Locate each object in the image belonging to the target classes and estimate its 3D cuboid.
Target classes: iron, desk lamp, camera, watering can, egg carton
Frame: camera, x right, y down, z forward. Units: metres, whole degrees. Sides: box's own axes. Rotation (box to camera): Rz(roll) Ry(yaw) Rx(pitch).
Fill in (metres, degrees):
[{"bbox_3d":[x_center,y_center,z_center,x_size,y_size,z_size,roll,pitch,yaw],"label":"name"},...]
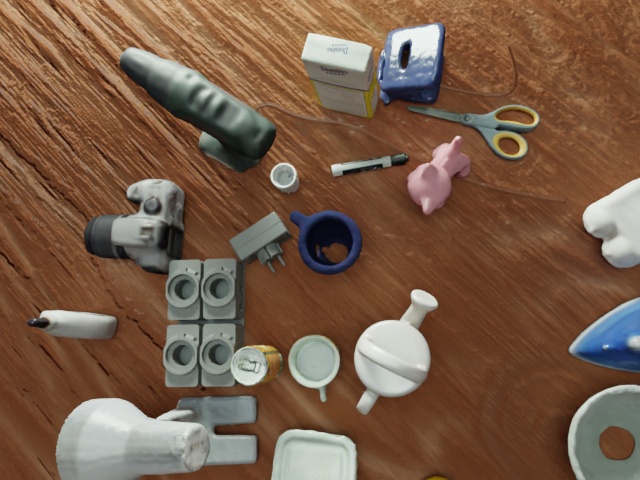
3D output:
[{"bbox_3d":[0.474,0.121,0.748,0.258,0.141,0.118,-14,79,4],"label":"iron"},{"bbox_3d":[-0.205,0.266,0.766,0.203,0.213,0.118,-5,80,6],"label":"desk lamp"},{"bbox_3d":[-0.289,-0.022,0.884,0.136,0.101,0.143,1,80,7],"label":"camera"},{"bbox_3d":[0.097,0.149,0.760,0.100,0.194,0.173,7,81,8],"label":"watering can"},{"bbox_3d":[0.458,-0.030,0.813,0.150,0.069,0.107,-31,78,1],"label":"egg carton"}]

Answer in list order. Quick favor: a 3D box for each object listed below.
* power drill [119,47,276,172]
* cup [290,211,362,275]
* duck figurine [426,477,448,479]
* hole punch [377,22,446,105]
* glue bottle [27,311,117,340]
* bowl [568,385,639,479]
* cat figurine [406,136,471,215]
[{"bbox_3d":[-0.162,-0.178,0.840,0.229,0.208,0.076,29,85,11],"label":"power drill"},{"bbox_3d":[0.008,0.003,0.847,0.117,0.095,0.092,36,86,11],"label":"cup"},{"bbox_3d":[0.153,0.377,0.770,0.077,0.086,0.105,23,84,10],"label":"duck figurine"},{"bbox_3d":[0.140,-0.271,0.881,0.101,0.091,0.109,7,81,8],"label":"hole punch"},{"bbox_3d":[-0.368,0.122,0.831,0.078,0.173,0.037,8,81,8],"label":"glue bottle"},{"bbox_3d":[0.407,0.276,0.763,0.167,0.075,0.167,-1,80,7],"label":"bowl"},{"bbox_3d":[0.170,-0.095,0.833,0.067,0.118,0.128,34,86,11],"label":"cat figurine"}]
